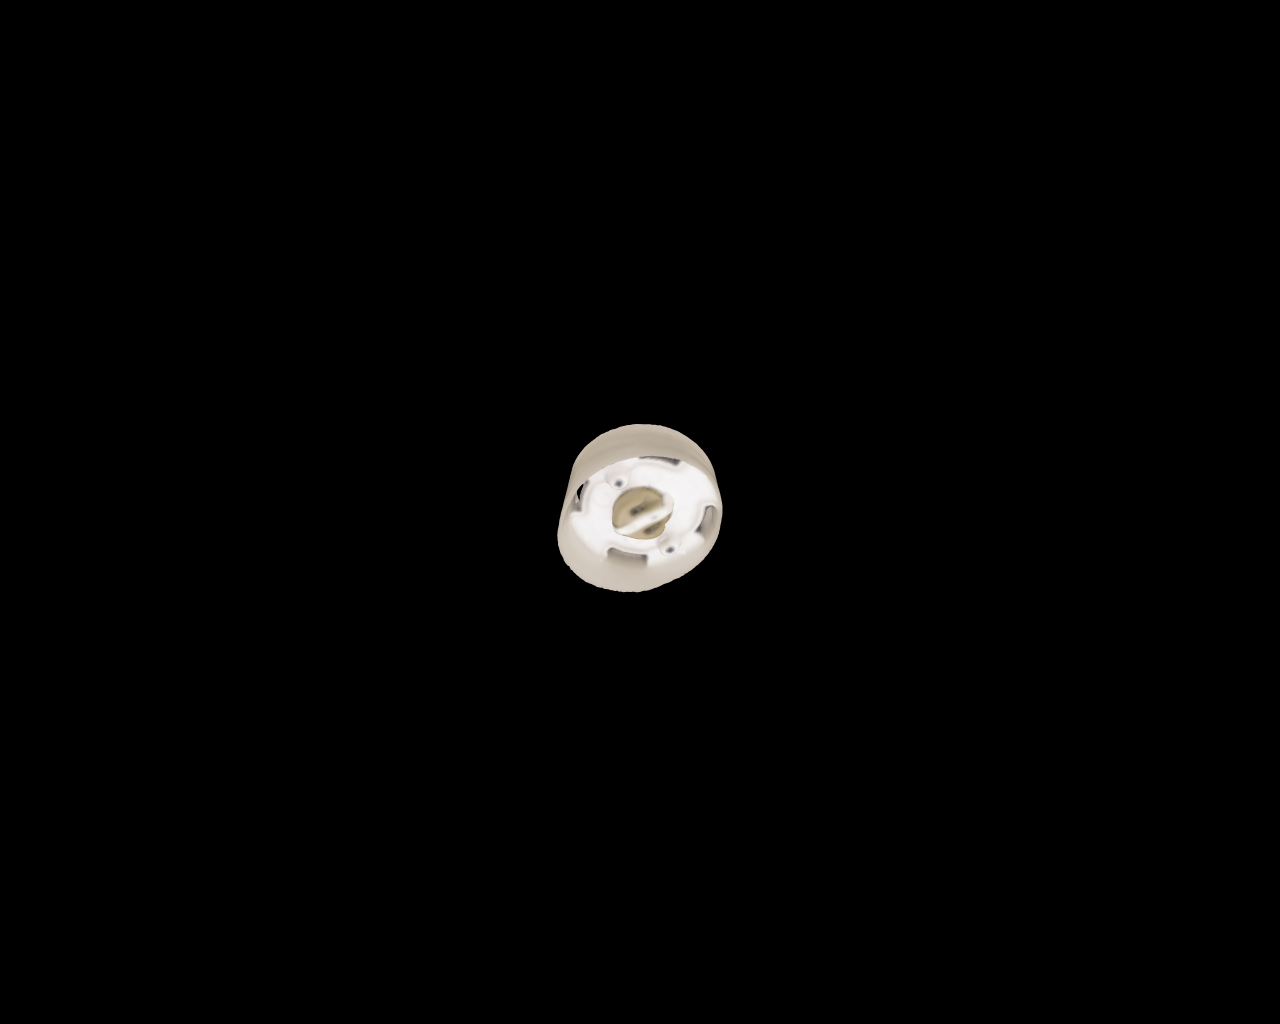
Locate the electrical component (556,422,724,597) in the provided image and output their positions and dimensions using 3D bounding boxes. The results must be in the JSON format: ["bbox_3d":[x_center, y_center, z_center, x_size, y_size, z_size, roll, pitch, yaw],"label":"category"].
[{"bbox_3d":[0.001,-0.003,0.650,0.099,0.099,0.064,0,40,0],"label":"electrical component"}]
